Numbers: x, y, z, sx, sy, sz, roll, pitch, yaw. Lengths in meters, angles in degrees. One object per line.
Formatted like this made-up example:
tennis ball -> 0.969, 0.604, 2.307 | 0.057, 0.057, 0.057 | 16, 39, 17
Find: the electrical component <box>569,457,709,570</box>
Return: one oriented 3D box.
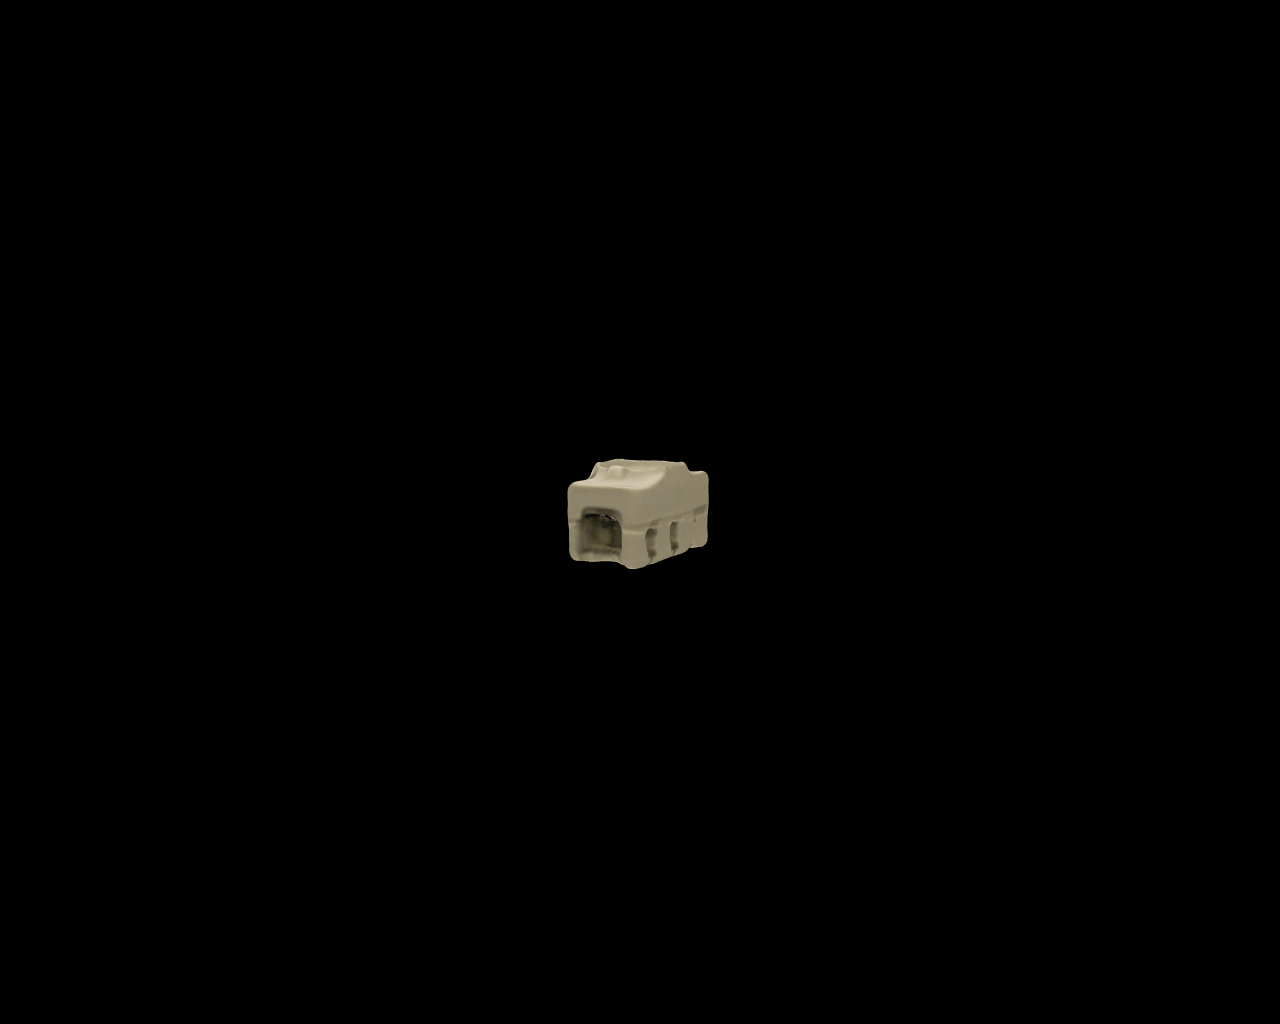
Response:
electrical component -> 0.001, -0.003, 0.650 | 0.050, 0.055, 0.089 | 6, 11, 31
